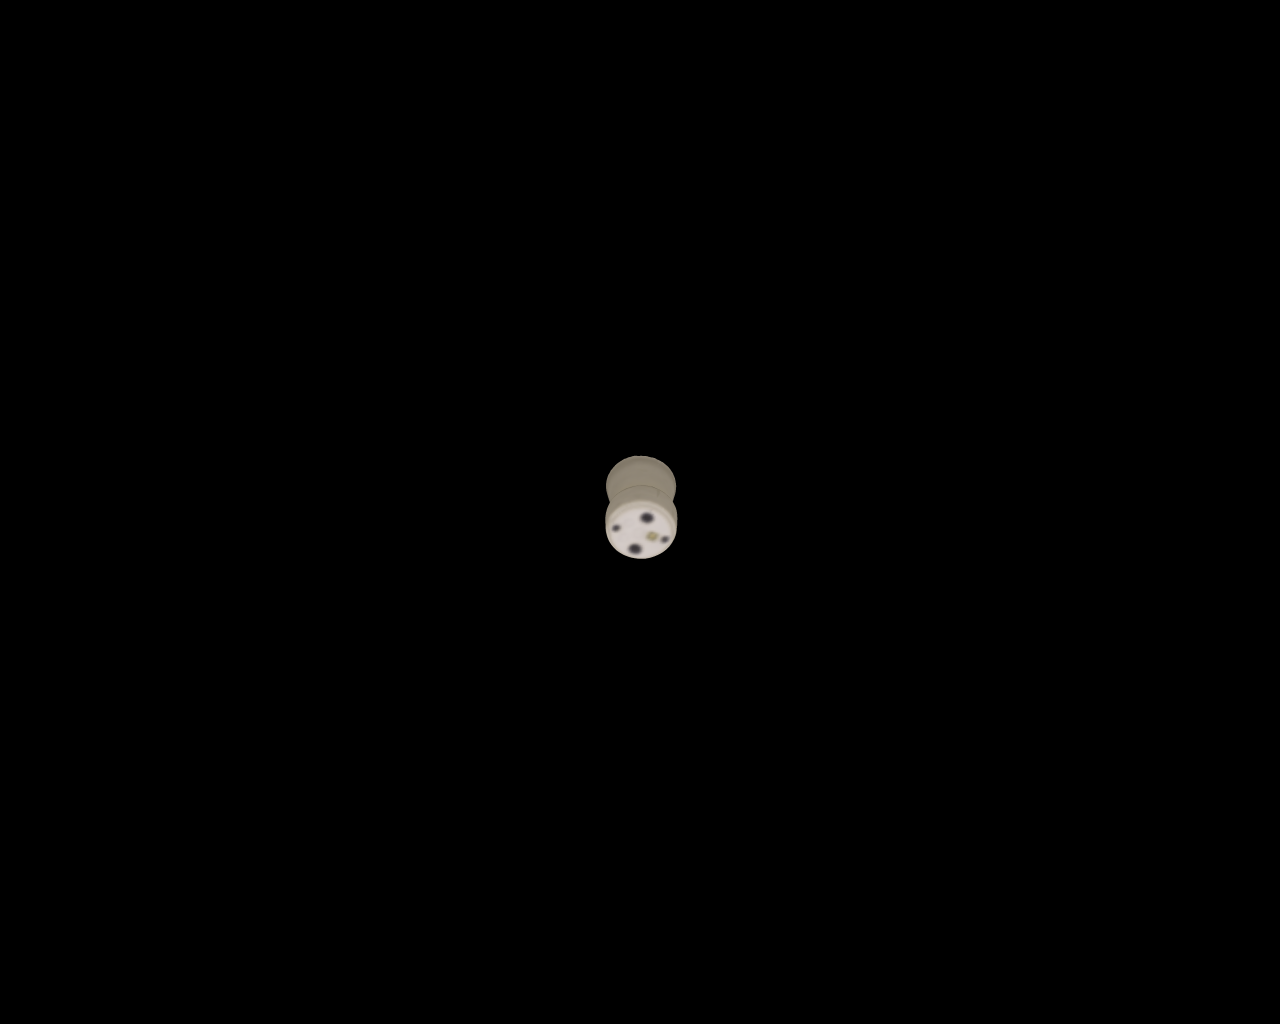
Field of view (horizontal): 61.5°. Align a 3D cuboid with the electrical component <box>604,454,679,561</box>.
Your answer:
[{"bbox_3d":[0.001,-0.003,0.650,0.045,0.044,0.055,0,33,0],"label":"electrical component"}]
